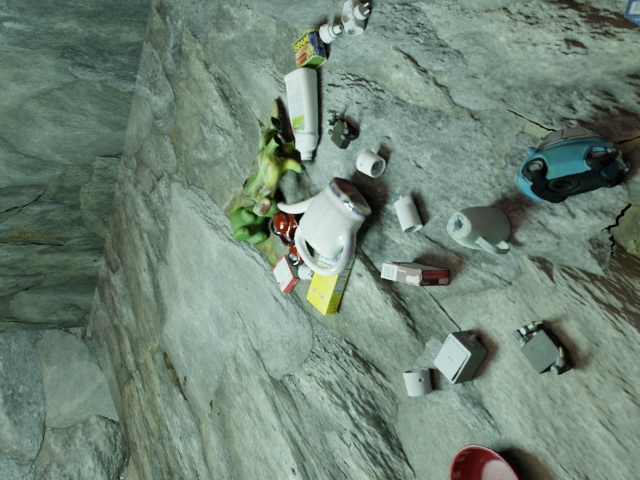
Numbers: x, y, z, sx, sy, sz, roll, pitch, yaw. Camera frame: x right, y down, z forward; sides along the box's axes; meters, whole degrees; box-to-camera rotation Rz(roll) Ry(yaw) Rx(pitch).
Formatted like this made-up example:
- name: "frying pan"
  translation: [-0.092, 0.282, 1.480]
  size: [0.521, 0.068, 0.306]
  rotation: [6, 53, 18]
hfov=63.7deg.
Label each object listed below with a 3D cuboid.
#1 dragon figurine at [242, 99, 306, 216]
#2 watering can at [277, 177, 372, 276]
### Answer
- name: "dragon figurine"
  translation: [-0.167, -0.228, 1.525]
  size: [0.239, 0.121, 0.420]
  rotation: [-43, 37, 27]
- name: "watering can"
  translation: [0.004, -0.065, 1.297]
  size: [0.222, 0.103, 0.354]
  rotation: [-51, 43, 16]
